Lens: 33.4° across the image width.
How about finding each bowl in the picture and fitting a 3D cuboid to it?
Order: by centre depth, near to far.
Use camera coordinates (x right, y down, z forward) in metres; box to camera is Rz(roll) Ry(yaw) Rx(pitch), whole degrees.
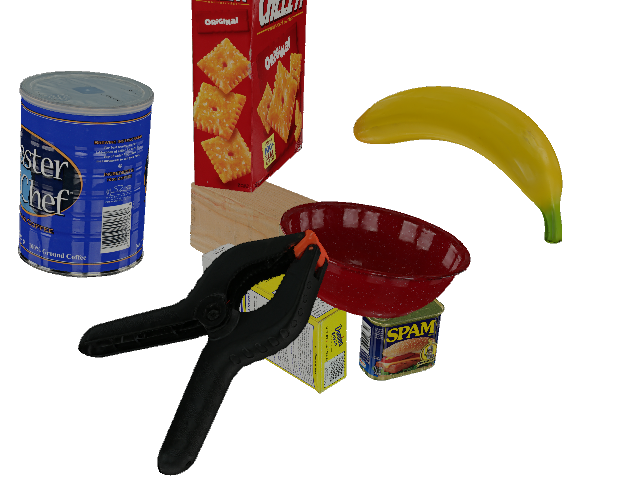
[{"bbox_3d":[0.041,0.021,0.894,0.162,0.055,0.162,9,20,-4],"label":"bowl"}]

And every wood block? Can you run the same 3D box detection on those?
[{"bbox_3d":[-0.070,-0.012,1.296,0.090,0.090,0.206,-9,20,-34],"label":"wood block"}]

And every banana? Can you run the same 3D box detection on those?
[{"bbox_3d":[0.094,-0.068,0.716,0.037,0.070,0.198,15,14,-44],"label":"banana"}]

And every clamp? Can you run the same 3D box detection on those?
[{"bbox_3d":[-0.061,0.064,0.669,0.171,0.120,0.039,-33,-27,2],"label":"clamp"}]

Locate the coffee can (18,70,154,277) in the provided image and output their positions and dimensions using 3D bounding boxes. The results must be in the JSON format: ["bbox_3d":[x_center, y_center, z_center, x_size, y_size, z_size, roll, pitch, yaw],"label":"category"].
[{"bbox_3d":[-0.189,-0.055,0.857,0.103,0.140,0.103,6,22,-3],"label":"coffee can"}]

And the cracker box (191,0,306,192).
[{"bbox_3d":[-0.066,-0.174,1.064,0.072,0.214,0.164,9,22,15],"label":"cracker box"}]

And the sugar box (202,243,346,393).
[{"bbox_3d":[-0.049,0.077,1.106,0.048,0.093,0.176,-26,40,-36],"label":"sugar box"}]

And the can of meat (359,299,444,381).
[{"bbox_3d":[0.098,0.119,1.317,0.101,0.084,0.057,-10,29,-25],"label":"can of meat"}]
